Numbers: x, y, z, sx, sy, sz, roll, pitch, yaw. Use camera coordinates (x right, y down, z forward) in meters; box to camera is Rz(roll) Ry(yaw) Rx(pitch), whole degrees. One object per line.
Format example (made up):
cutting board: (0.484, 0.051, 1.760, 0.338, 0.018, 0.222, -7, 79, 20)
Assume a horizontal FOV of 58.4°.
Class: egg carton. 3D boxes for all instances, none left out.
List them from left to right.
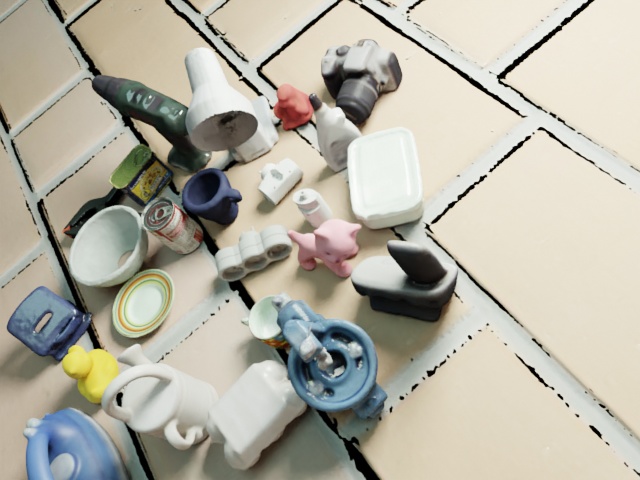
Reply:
egg carton: (-0.092, 0.251, 0.833, 0.150, 0.070, 0.107, -47, 55, -5)

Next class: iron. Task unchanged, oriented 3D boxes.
iron: (-0.394, 0.346, 0.872, 0.118, 0.142, 0.257, -41, 54, -1)

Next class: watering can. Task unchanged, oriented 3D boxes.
watering can: (-0.243, 0.229, 0.836, 0.172, 0.195, 0.101, 22, 74, 32)

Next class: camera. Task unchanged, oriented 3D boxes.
camera: (0.059, -0.289, 1.044, 0.142, 0.101, 0.137, 11, 68, 29)

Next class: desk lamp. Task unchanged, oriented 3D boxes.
desk lamp: (-0.169, -0.234, 1.047, 0.118, 0.214, 0.203, -25, 56, 10)

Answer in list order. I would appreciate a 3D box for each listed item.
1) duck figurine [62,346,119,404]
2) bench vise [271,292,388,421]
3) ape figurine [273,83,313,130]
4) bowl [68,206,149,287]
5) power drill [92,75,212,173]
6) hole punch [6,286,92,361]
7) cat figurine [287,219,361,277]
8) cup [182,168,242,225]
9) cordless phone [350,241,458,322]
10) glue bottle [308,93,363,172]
duck figurine: (-0.398, 0.224, 0.975, 0.077, 0.086, 0.104, -36, 54, 2)
bench vise: (-0.018, 0.145, 0.765, 0.206, 0.220, 0.121, 24, 75, 33)
ape figurine: (-0.054, -0.259, 1.084, 0.077, 0.092, 0.076, 30, 78, 34)
bowl: (-0.387, 0.023, 1.089, 0.167, 0.075, 0.167, -11, 59, 19)
power drill: (-0.310, -0.225, 1.109, 0.228, 0.209, 0.076, 21, 73, 32)
hole punch: (-0.499, 0.153, 1.057, 0.100, 0.091, 0.109, 27, 77, 33)
cat figurine: (0.008, 0.003, 0.895, 0.127, 0.118, 0.067, 8, 67, 28)
cup: (-0.176, -0.069, 1.032, 0.117, 0.095, 0.092, 6, 66, 27)
cordless phone: (0.105, 0.035, 0.792, 0.147, 0.186, 0.094, 3, 65, 26)
glue bottle: (0.020, -0.187, 0.960, 0.078, 0.174, 0.037, -32, 55, 6)
